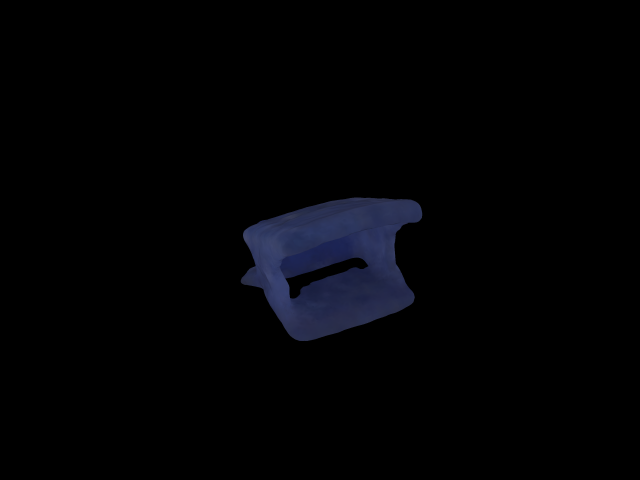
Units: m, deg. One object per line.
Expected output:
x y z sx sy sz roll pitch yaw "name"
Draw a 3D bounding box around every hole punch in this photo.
0.004 0.001 0.400 0.109 0.091 0.100 -16 37 -22 "hole punch"
